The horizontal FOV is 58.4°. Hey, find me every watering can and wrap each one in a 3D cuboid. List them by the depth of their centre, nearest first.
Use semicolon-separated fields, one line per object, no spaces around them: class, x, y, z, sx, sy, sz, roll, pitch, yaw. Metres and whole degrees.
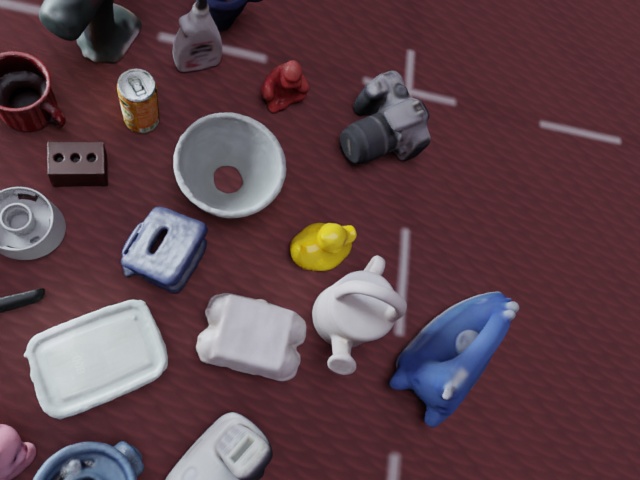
watering can;0.058;0.102;0.807;0.101;0.194;0.173;4;74;-13

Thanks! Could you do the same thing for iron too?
iron;0.230;0.155;0.864;0.118;0.141;0.259;46;70;1

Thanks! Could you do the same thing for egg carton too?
egg carton;-0.096;0.139;0.824;0.150;0.069;0.107;15;72;-10

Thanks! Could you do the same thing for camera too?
camera;0.099;-0.196;0.949;0.137;0.100;0.143;-26;83;-19

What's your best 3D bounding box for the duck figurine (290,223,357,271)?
duck figurine;0.008;0.003;0.879;0.105;0.086;0.077;-15;79;-17

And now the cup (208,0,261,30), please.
cup;-0.150;-0.392;0.942;0.118;0.095;0.092;-2;75;-14

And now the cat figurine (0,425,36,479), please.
cat figurine;-0.394;0.276;0.685;0.067;0.117;0.128;17;72;-9

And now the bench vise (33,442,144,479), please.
bench vise;-0.291;0.325;0.643;0.121;0.219;0.208;35;70;-3

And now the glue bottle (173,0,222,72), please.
glue bottle;-0.184;-0.320;0.872;0.078;0.173;0.037;-22;81;-18

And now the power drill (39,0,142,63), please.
power drill;-0.314;-0.365;0.833;0.076;0.208;0.230;26;70;-6

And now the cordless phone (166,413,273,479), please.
cordless phone;-0.123;0.293;0.713;0.094;0.185;0.148;41;70;0

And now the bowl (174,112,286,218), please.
bowl;-0.139;-0.104;0.877;0.168;0.074;0.167;4;74;-13

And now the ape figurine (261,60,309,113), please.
ape figurine;-0.053;-0.258;0.932;0.078;0.092;0.076;10;73;-11

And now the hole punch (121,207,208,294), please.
hole punch;-0.222;0.012;0.815;0.101;0.091;0.109;28;70;-5
